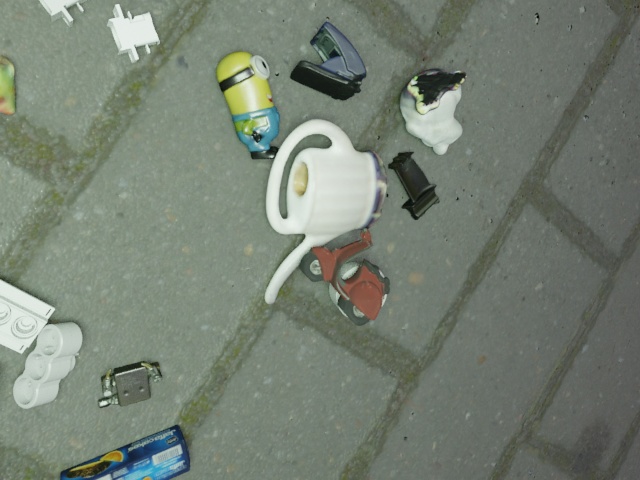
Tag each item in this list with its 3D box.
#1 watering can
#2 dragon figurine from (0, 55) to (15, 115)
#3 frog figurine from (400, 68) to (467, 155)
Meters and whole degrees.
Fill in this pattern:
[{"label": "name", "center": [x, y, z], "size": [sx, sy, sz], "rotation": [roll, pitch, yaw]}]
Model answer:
[{"label": "watering can", "center": [0.003, -0.047, 0.939], "size": [0.225, 0.105, 0.342], "rotation": [-3, 114, -27]}, {"label": "dragon figurine", "center": [-0.573, -0.307, 0.648], "size": [0.405, 0.122, 0.247], "rotation": [50, 60, -24]}, {"label": "frog figurine", "center": [0.227, -0.254, 1.022], "size": [0.139, 0.123, 0.156], "rotation": [-56, 152, -15]}]
